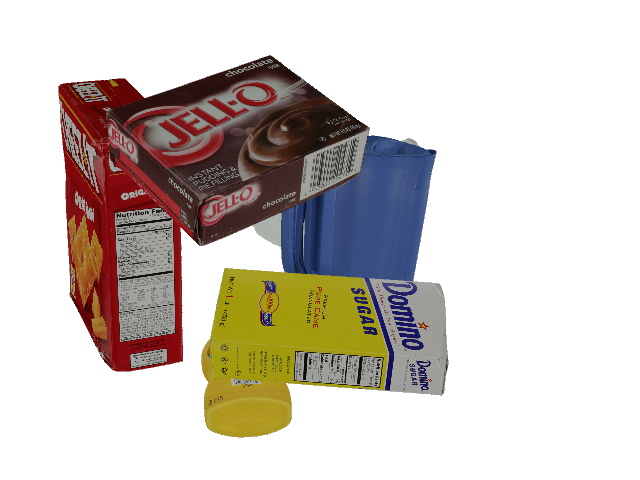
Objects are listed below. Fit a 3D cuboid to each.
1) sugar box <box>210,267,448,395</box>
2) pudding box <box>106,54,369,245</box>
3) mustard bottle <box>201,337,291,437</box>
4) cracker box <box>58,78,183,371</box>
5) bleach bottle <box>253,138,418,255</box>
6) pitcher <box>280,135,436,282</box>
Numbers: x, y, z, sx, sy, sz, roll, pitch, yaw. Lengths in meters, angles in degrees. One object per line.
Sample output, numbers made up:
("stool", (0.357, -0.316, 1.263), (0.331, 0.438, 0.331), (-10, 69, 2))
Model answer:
("sugar box", (0.008, 0.068, 0.821), (0.176, 0.048, 0.093), (2, 36, 2))
("pudding box", (-0.045, -0.052, 0.577), (0.113, 0.039, 0.090), (-24, 49, -33))
("mustard bottle", (-0.090, 0.148, 1.244), (0.096, 0.058, 0.191), (-5, 30, -6))
("cracker box", (-0.178, -0.016, 0.935), (0.072, 0.214, 0.164), (-9, 26, -23))
("bleach bottle", (0.033, -0.071, 1.355), (0.103, 0.068, 0.250), (25, 43, 34))
("pitcher", (0.033, 0.013, 1.112), (0.149, 0.243, 0.145), (6, 13, 2))
